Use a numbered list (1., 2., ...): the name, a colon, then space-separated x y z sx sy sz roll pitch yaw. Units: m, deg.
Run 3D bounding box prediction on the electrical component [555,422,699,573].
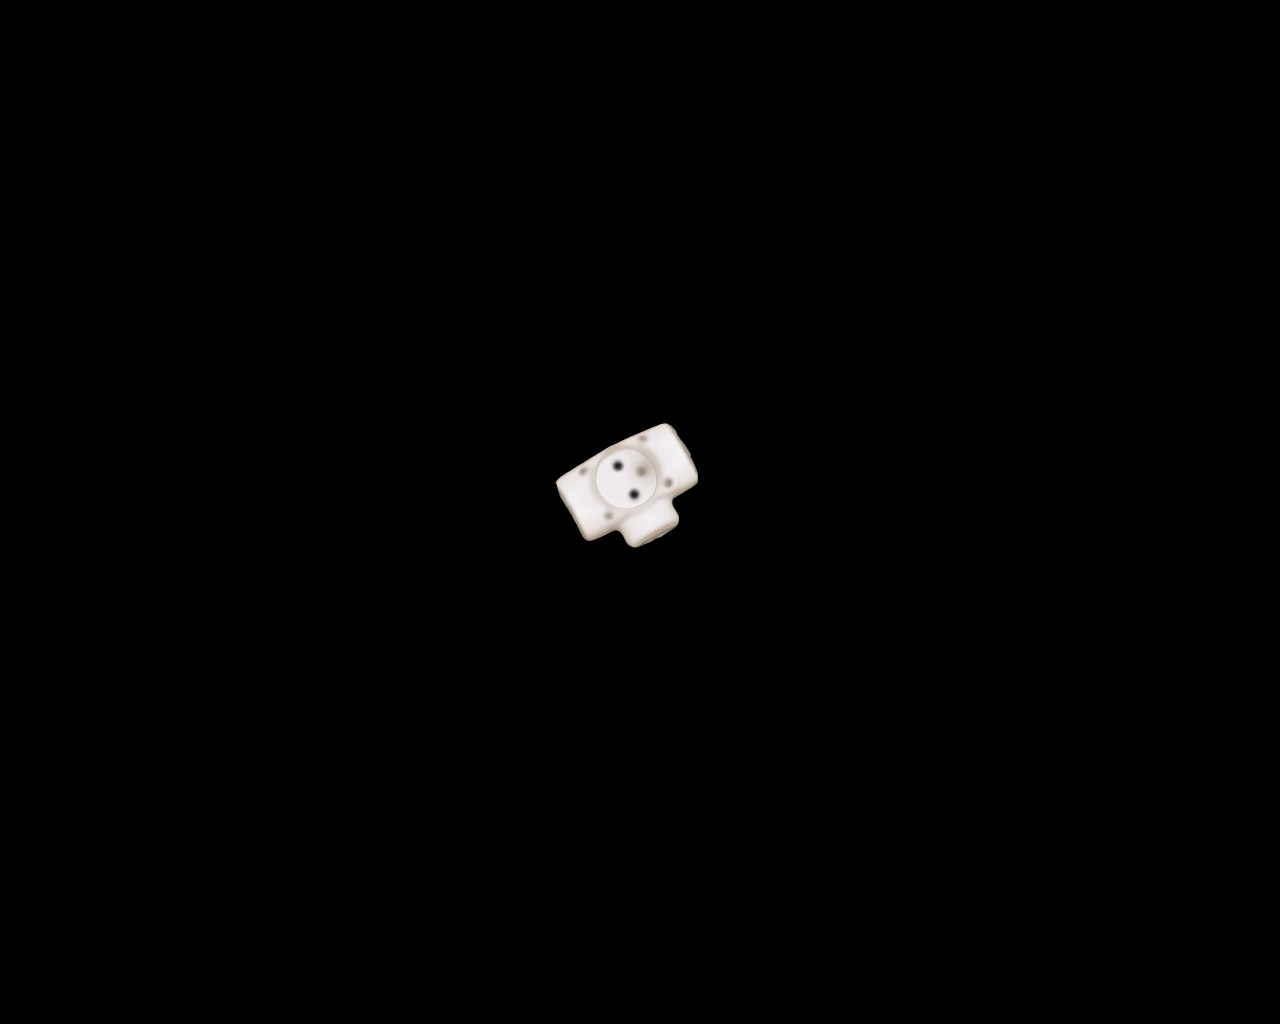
1. electrical component: 0.001 -0.003 0.650 0.077 0.079 0.044 -28 -7 -4
